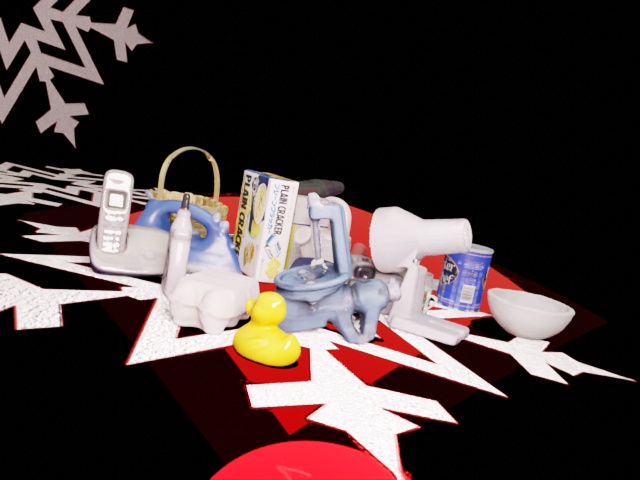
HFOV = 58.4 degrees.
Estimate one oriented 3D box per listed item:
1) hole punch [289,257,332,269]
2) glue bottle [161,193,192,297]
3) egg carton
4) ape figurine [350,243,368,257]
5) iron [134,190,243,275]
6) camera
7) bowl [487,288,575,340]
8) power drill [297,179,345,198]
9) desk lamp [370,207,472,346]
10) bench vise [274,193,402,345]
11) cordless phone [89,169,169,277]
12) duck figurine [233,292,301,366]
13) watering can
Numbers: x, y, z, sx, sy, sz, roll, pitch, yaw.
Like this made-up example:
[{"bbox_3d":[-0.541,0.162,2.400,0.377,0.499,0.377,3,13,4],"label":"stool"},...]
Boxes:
[{"bbox_3d":[-0.012,0.084,1.013,0.108,0.091,0.101,13,9,14],"label":"hole punch"},{"bbox_3d":[-0.237,0.006,0.969,0.037,0.173,0.078,7,9,-20],"label":"glue bottle"},{"bbox_3d":[-0.156,0.090,0.866,0.107,0.069,0.150,12,9,13],"label":"egg carton"},{"bbox_3d":[0.089,0.052,1.342,0.076,0.092,0.077,5,10,-31],"label":"ape figurine"},{"bbox_3d":[-0.263,-0.012,1.162,0.257,0.141,0.119,13,9,13],"label":"iron"},{"bbox_3d":[0.085,0.079,1.133,0.143,0.101,0.136,9,9,-12],"label":"camera"},{"bbox_3d":[0.408,0.153,1.132,0.167,0.075,0.167,10,9,-1],"label":"bowl"},{"bbox_3d":[-0.036,-0.074,1.625,0.230,0.208,0.075,3,11,-41],"label":"power drill"},{"bbox_3d":[0.181,0.055,1.028,0.202,0.213,0.118,15,10,26],"label":"desk lamp"},{"bbox_3d":[0.024,0.042,0.894,0.208,0.220,0.121,6,10,-30],"label":"bench vise"},{"bbox_3d":[-0.333,-0.028,1.034,0.148,0.185,0.094,6,10,-28],"label":"cordless phone"},{"bbox_3d":[-0.067,0.114,0.766,0.104,0.086,0.078,18,11,40],"label":"duck figurine"},{"bbox_3d":[0.013,0.005,1.215,0.100,0.194,0.173,13,9,14],"label":"watering can"}]
